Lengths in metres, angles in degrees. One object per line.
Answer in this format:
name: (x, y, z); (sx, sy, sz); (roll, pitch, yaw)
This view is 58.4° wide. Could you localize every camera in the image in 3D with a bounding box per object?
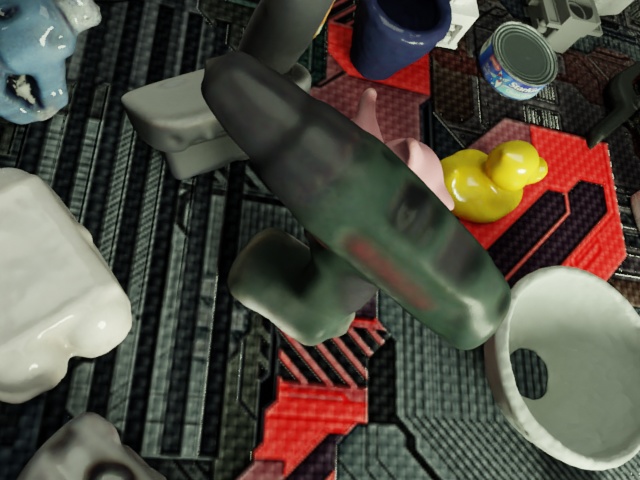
camera: (-0.136, 0.195, 0.329); (0.143, 0.100, 0.137); (43, 62, 0)

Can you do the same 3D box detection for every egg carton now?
egg carton: (-0.203, 0.026, 0.387); (0.107, 0.069, 0.150); (-36, 85, -28)

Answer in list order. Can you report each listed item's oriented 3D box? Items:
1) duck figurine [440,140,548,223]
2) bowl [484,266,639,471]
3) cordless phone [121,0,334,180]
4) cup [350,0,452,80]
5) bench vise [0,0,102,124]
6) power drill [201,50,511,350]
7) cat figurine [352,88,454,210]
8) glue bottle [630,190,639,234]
duck figurine: (0.167, -0.064, 0.549); (0.105, 0.086, 0.077); (1, 70, -20)
bowl: (0.206, 0.111, 0.502); (0.168, 0.074, 0.167); (7, 68, -18)
cordless phone: (-0.068, -0.135, 0.433); (0.148, 0.184, 0.094); (-28, 81, -27)
cup: (0.077, -0.209, 0.567); (0.118, 0.094, 0.091); (-32, 83, -27)
bench vise: (-0.250, -0.148, 0.351); (0.121, 0.219, 0.208); (44, 62, 0)
power drill: (0.004, 0.001, 0.394); (0.230, 0.208, 0.076); (34, 62, -5)
cat figurine: (0.058, -0.068, 0.492); (0.067, 0.117, 0.128); (-17, 76, -25)
glue bottle: (0.400, -0.046, 0.579); (0.037, 0.173, 0.078); (0, 70, -20)
